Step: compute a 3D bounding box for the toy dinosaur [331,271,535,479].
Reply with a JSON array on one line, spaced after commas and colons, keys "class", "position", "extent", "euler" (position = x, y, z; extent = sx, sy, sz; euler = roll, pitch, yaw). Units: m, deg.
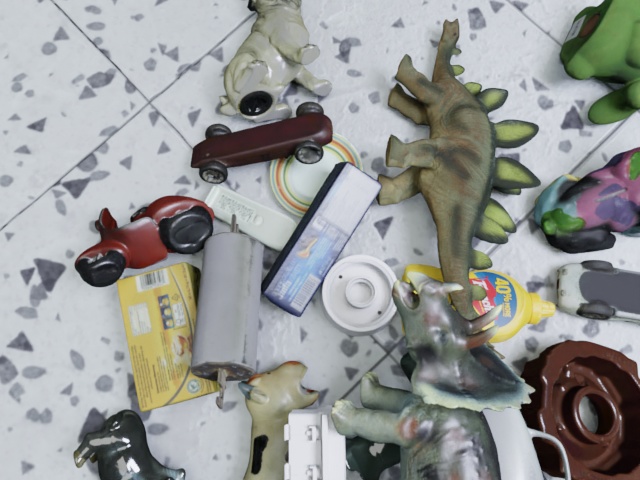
[{"class": "toy dinosaur", "position": [0.112, 0.241, 0.522], "extent": [0.192, 0.131, 0.404], "euler": [-8, 72, 29]}]

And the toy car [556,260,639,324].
[{"class": "toy car", "position": [0.409, 0.074, 0.692], "extent": [0.202, 0.056, 0.073], "euler": [9, 73, 2]}]

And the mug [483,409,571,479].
[{"class": "mug", "position": [0.206, 0.230, 0.579], "extent": [0.110, 0.080, 0.107], "euler": [-11, 68, 19]}]

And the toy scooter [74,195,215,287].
[{"class": "toy scooter", "position": [-0.237, -0.014, 0.713], "extent": [0.184, 0.075, 0.135], "euler": [-27, 35, -20]}]

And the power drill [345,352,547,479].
[{"class": "power drill", "position": [0.136, 0.256, 0.648], "extent": [0.207, 0.086, 0.232], "euler": [-30, 77, -2]}]

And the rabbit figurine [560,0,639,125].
[{"class": "rabbit figurine", "position": [0.427, -0.237, 0.727], "extent": [0.170, 0.121, 0.159], "euler": [28, 74, -7]}]

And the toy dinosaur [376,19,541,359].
[{"class": "toy dinosaur", "position": [0.177, -0.091, 0.697], "extent": [0.199, 0.105, 0.471], "euler": [7, 72, 2]}]

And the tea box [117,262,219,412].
[{"class": "tea box", "position": [-0.191, 0.123, 0.693], "extent": [0.098, 0.068, 0.169], "euler": [-14, 79, 1]}]

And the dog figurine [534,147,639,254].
[{"class": "dog figurine", "position": [0.378, -0.066, 0.639], "extent": [0.192, 0.219, 0.108], "euler": [-15, 75, -2]}]

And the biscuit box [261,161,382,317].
[{"class": "biscuit box", "position": [-0.001, -0.002, 0.697], "extent": [0.059, 0.063, 0.202], "euler": [33, 89, -13]}]

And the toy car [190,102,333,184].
[{"class": "toy car", "position": [-0.079, -0.128, 0.732], "extent": [0.202, 0.053, 0.089], "euler": [-12, 56, 13]}]

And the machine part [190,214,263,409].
[{"class": "machine part", "position": [-0.111, 0.080, 0.656], "extent": [0.079, 0.079, 0.243], "euler": [-2, 61, 1]}]

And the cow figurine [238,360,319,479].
[{"class": "cow figurine", "position": [-0.051, 0.245, 0.659], "extent": [0.127, 0.085, 0.195], "euler": [14, 80, -2]}]

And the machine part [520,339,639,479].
[{"class": "machine part", "position": [0.320, 0.208, 0.644], "extent": [0.179, 0.056, 0.179], "euler": [5, 69, -14]}]

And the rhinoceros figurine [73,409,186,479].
[{"class": "rhinoceros figurine", "position": [-0.220, 0.304, 0.660], "extent": [0.112, 0.073, 0.190], "euler": [-29, 77, -15]}]

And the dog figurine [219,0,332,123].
[{"class": "dog figurine", "position": [-0.086, -0.278, 0.770], "extent": [0.172, 0.121, 0.191], "euler": [-21, 64, -6]}]
